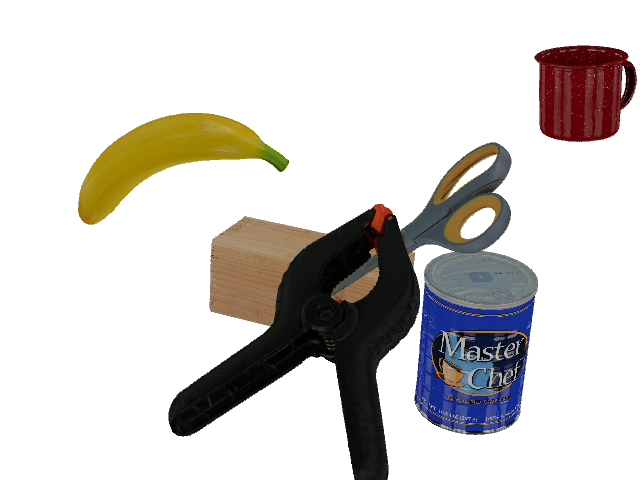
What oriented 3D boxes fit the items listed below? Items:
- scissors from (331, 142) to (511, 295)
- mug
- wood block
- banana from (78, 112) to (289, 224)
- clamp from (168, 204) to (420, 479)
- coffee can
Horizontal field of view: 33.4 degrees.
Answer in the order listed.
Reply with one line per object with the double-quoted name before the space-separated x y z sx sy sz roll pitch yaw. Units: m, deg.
"scissors" 0.075 0.008 0.820 0.016 0.202 0.096 31 25 -31
"mug" 0.279 -0.154 1.107 0.117 0.081 0.093 -15 25 -25
"wood block" -0.011 0.047 1.180 0.206 0.091 0.090 13 24 19
"banana" -0.124 -0.059 0.825 0.198 0.069 0.037 -12 23 28
"clamp" 0.012 0.056 0.568 0.120 0.171 0.039 26 -26 21
"coffee can" 0.143 0.094 0.996 0.103 0.140 0.103 1 26 -1
